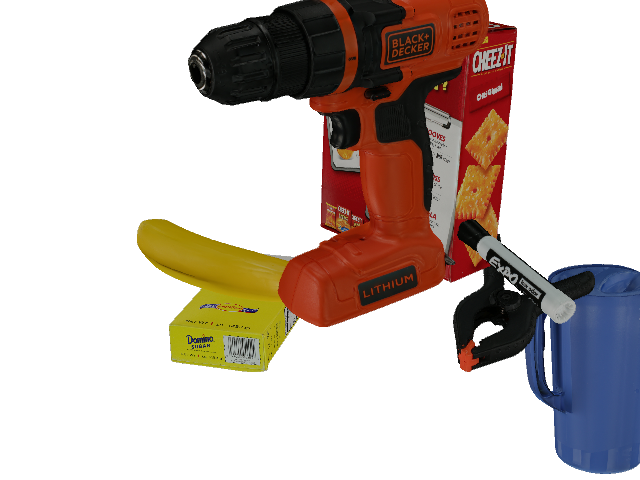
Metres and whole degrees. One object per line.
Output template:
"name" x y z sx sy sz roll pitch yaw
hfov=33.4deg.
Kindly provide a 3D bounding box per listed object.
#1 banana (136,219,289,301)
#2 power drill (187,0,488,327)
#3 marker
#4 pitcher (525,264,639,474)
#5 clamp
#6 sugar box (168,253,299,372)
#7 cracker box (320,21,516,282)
"banana" -0.085 0.012 0.825 0.069 0.037 0.198 -19 29 -40
"power drill" 0.014 -0.047 0.603 0.184 0.188 0.057 -17 34 -28
"marker" 0.136 0.019 0.758 0.020 0.020 0.121 0 29 -32
"pitcher" 0.335 0.158 1.308 0.149 0.243 0.144 4 16 22
"clamp" 0.178 0.059 1.060 0.120 0.039 0.171 28 51 37
"sugar box" -0.070 0.064 1.032 0.093 0.048 0.176 5 25 14
"cracker box" 0.081 -0.092 0.935 0.071 0.214 0.164 -19 30 -40
